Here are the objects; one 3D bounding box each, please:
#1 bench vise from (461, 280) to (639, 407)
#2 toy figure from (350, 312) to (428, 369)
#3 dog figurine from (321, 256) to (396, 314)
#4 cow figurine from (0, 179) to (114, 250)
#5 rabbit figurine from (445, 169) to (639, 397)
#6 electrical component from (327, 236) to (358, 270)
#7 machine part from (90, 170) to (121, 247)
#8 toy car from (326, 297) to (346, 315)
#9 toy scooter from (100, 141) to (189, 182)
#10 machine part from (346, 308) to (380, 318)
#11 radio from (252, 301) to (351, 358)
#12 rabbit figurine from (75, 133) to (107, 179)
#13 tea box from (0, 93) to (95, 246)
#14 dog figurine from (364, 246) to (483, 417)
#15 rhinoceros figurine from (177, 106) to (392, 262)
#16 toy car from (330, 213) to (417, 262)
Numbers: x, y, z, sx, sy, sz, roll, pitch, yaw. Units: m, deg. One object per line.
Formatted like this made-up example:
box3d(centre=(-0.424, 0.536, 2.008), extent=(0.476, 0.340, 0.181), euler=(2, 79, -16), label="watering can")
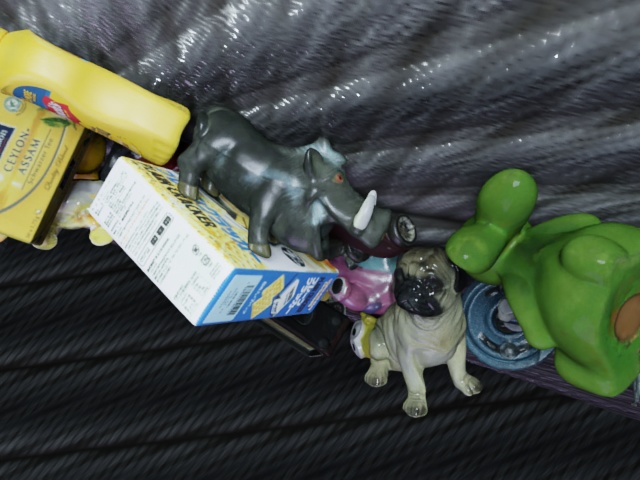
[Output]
box3d(centre=(0.253, 0.094, 0.614), extent=(0.224, 0.129, 0.240), euler=(11, 171, 28), label="bench vise")
box3d(centre=(0.124, 0.179, 0.912), extent=(0.089, 0.082, 0.180), euler=(29, 164, -31), label="toy figure")
box3d(centre=(0.087, 0.061, 0.777), extent=(0.219, 0.108, 0.192), euler=(24, 168, -34), label="dog figurine")
box3d(centre=(-0.339, -0.040, 0.668), extent=(0.167, 0.068, 0.098), euler=(-4, -143, -17), label="cow figurine")
box3d(centre=(0.165, 0.023, 0.427), extent=(0.159, 0.121, 0.170), euler=(31, 180, -34), label="rabbit figurine")
box3d(centre=(-0.001, -0.003, 0.665), extent=(0.078, 0.102, 0.045), euler=(-13, 139, -1), label="electrical component")
box3d(centre=(-0.308, -0.048, 0.894), extent=(0.179, 0.056, 0.179), euler=(2, 142, 2), label="machine part")
box3d(centre=(-0.012, 0.070, 0.938), extent=(0.074, 0.056, 0.201), euler=(11, 136, 45), label="toy car")
box3d(centre=(-0.182, -0.080, 0.644), extent=(0.135, 0.075, 0.184), euler=(24, 165, -27), label="toy scooter")
box3d(centre=(0.153, 0.116, 0.987), extent=(0.201, 0.087, 0.201), euler=(24, 169, -28), label="machine part")
box3d(centre=(-0.070, 0.104, 0.866), extent=(0.229, 0.073, 0.131), euler=(34, 161, -10), label="radio")
box3d(centre=(-0.353, -0.110, 0.705), extent=(0.173, 0.122, 0.162), euler=(-4, 158, 18), label="rabbit figurine")
box3d(centre=(-0.320, -0.088, 0.584), extent=(0.098, 0.169, 0.068), euler=(21, 171, -15), label="tea box")
box3d(centre=(0.109, 0.080, 0.634), extent=(0.121, 0.190, 0.173), euler=(-19, -158, -28), label="dog figurine")
box3d(centre=(-0.030, -0.045, 0.469), extent=(0.190, 0.112, 0.073), euler=(31, -170, 6), label="rhinoceros figurine")
box3d(centre=(0.017, -0.030, 0.579), extent=(0.202, 0.053, 0.089), euler=(24, 148, -30), label="toy car")
